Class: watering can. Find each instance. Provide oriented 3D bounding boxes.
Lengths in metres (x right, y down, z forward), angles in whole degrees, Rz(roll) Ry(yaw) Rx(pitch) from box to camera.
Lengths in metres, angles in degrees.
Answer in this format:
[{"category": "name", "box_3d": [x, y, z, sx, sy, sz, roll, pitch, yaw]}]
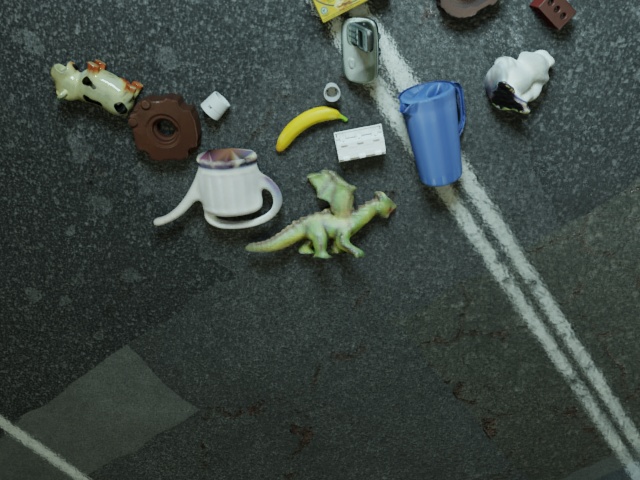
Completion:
[{"category": "watering can", "box_3d": [-0.273, -0.127, 1.330, 0.348, 0.106, 0.220, -3, 116, -1]}]

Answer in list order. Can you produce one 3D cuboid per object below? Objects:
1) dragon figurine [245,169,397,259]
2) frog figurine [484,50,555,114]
[{"category": "dragon figurine", "box_3d": [0.004, -0.070, 1.387, 0.410, 0.123, 0.241, 2, 100, -4]}, {"category": "frog figurine", "box_3d": [0.474, -0.391, 1.228, 0.137, 0.122, 0.161, 34, 76, -8]}]
